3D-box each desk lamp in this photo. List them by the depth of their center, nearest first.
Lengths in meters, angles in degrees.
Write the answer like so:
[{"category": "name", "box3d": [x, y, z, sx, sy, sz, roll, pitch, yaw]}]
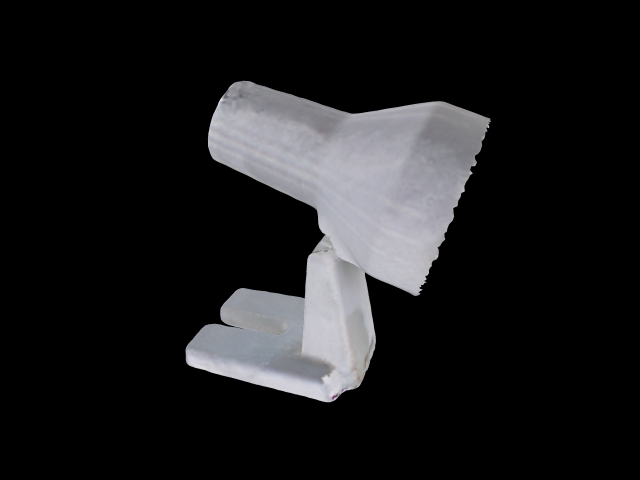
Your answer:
[{"category": "desk lamp", "box3d": [0.004, 0.001, 0.400, 0.202, 0.214, 0.118, 8, 28, 16]}]
